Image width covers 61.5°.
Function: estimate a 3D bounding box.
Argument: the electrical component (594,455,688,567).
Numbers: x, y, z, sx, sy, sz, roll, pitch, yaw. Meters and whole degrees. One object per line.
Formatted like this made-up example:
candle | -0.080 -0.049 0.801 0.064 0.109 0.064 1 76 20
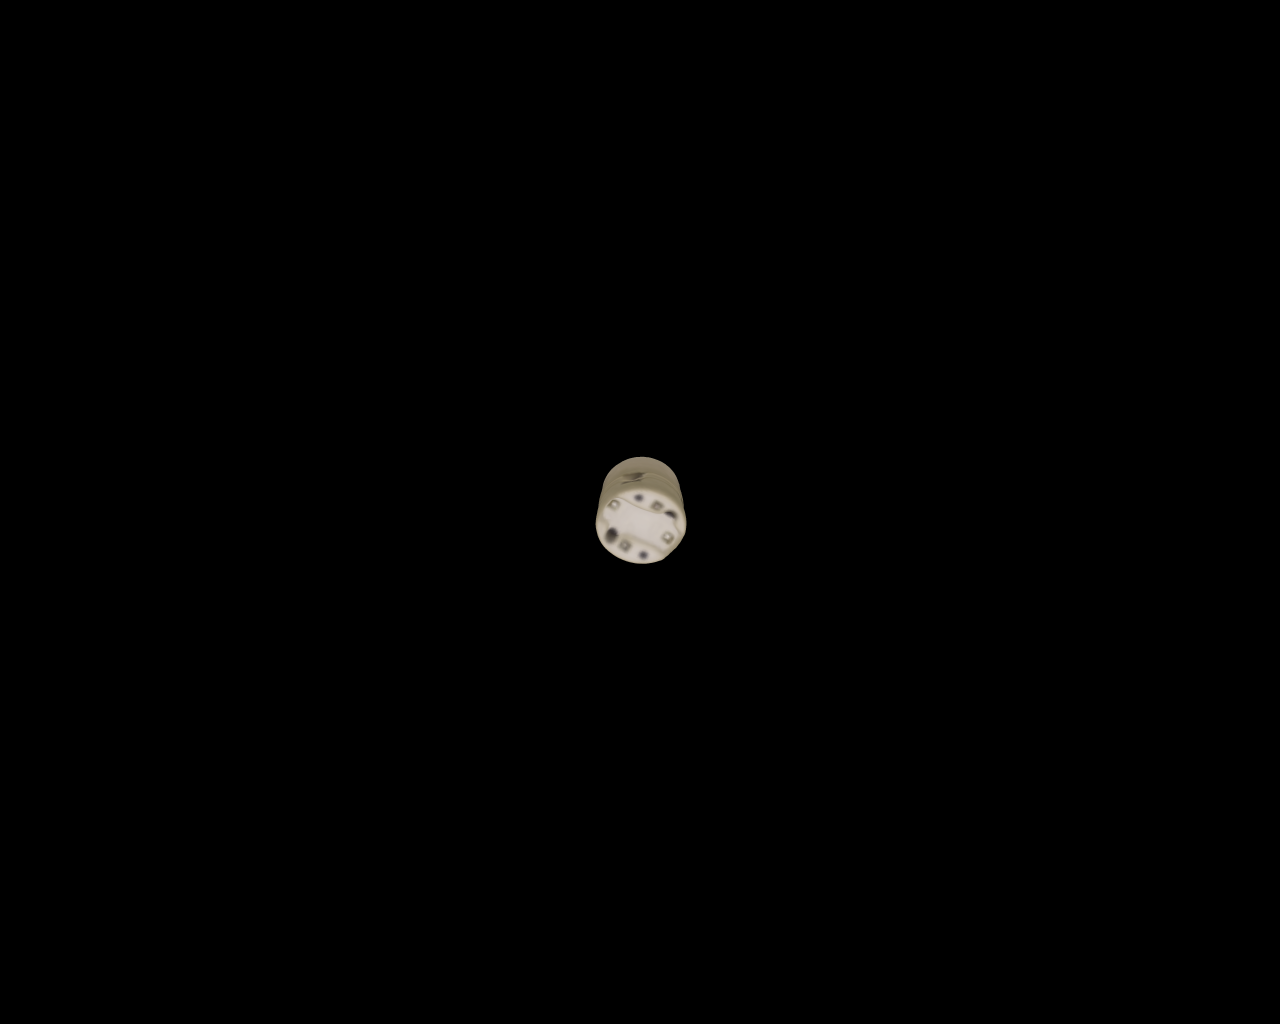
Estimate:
electrical component | 0.001 -0.003 0.650 0.055 0.055 0.047 0 30 0
